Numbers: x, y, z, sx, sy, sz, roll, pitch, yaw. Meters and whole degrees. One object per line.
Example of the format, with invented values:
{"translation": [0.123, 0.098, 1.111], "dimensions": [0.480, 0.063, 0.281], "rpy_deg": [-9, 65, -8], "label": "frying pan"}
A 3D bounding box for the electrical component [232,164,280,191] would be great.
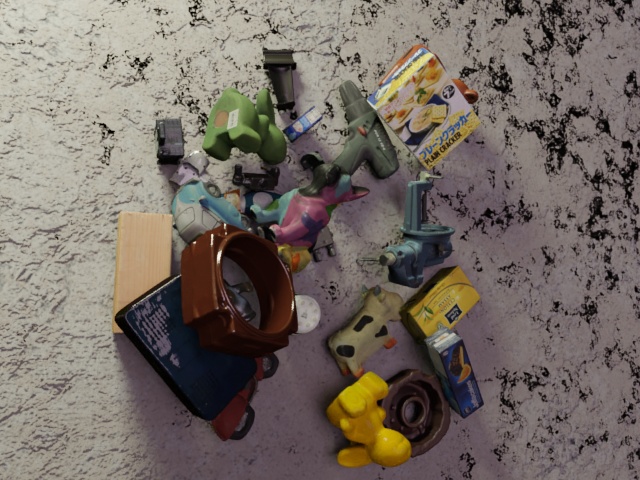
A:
{"translation": [-0.129, -0.127, 1.075], "dimensions": [0.102, 0.078, 0.045], "rpy_deg": [2, 102, -20], "label": "electrical component"}

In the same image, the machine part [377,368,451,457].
{"translation": [0.192, 0.363, 1.141], "dimensions": [0.179, 0.056, 0.179], "rpy_deg": [3, 82, -23], "label": "machine part"}

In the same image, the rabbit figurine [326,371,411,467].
{"translation": [0.092, 0.371, 1.037], "dimensions": [0.173, 0.162, 0.122], "rpy_deg": [41, 24, 16], "label": "rabbit figurine"}

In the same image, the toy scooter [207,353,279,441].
{"translation": [-0.168, 0.268, 0.996], "dimensions": [0.135, 0.075, 0.184], "rpy_deg": [31, 69, -16], "label": "toy scooter"}

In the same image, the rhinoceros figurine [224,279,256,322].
{"translation": [-0.184, 0.118, 0.994], "dimensions": [0.190, 0.112, 0.073], "rpy_deg": [47, 24, 3], "label": "rhinoceros figurine"}

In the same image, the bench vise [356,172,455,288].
{"translation": [0.205, -0.026, 1.156], "dimensions": [0.223, 0.129, 0.240], "rpy_deg": [-5, 102, -30], "label": "bench vise"}

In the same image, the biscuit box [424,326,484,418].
{"translation": [0.287, 0.283, 1.141], "dimensions": [0.063, 0.059, 0.202], "rpy_deg": [-30, 117, -12], "label": "biscuit box"}

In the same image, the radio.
{"translation": [-0.218, 0.174, 0.900], "dimensions": [0.131, 0.073, 0.229], "rpy_deg": [-42, 106, -29], "label": "radio"}

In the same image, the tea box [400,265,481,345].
{"translation": [0.263, 0.145, 1.194], "dimensions": [0.169, 0.068, 0.098], "rpy_deg": [-41, 98, -23], "label": "tea box"}

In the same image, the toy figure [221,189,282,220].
{"translation": [-0.147, -0.071, 1.065], "dimensions": [0.154, 0.057, 0.064], "rpy_deg": [0, 44, -21], "label": "toy figure"}

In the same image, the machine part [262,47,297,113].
{"translation": [-0.081, -0.341, 1.139], "dimensions": [0.084, 0.039, 0.139], "rpy_deg": [-3, 82, -28], "label": "machine part"}

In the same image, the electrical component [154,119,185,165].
{"translation": [-0.278, -0.187, 0.992], "dimensions": [0.048, 0.119, 0.074], "rpy_deg": [-5, 82, -23], "label": "electrical component"}

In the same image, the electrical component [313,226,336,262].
{"translation": [-0.002, -0.003, 1.131], "dimensions": [0.063, 0.021, 0.094], "rpy_deg": [-21, 90, -24], "label": "electrical component"}

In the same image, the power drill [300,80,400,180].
{"translation": [0.056, -0.207, 1.161], "dimensions": [0.207, 0.086, 0.232], "rpy_deg": [-42, 102, -29], "label": "power drill"}

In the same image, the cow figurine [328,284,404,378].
{"translation": [0.098, 0.177, 1.117], "dimensions": [0.195, 0.085, 0.127], "rpy_deg": [-38, 104, -22], "label": "cow figurine"}

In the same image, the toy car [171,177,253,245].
{"translation": [-0.210, -0.026, 0.991], "dimensions": [0.161, 0.109, 0.103], "rpy_deg": [44, 36, -18], "label": "toy car"}

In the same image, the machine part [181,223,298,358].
{"translation": [-0.130, 0.086, 0.901], "dimensions": [0.201, 0.087, 0.201], "rpy_deg": [26, 45, -47], "label": "machine part"}

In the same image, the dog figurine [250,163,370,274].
{"translation": [-0.010, -0.048, 1.047], "dimensions": [0.219, 0.109, 0.191], "rpy_deg": [-29, 135, -17], "label": "dog figurine"}

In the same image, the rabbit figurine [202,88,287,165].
{"translation": [-0.137, -0.213, 1.065], "dimensions": [0.170, 0.121, 0.159], "rpy_deg": [25, 53, -50], "label": "rabbit figurine"}

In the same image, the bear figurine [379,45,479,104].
{"translation": [0.255, -0.346, 1.238], "dimensions": [0.195, 0.120, 0.132], "rpy_deg": [43, 73, -17], "label": "bear figurine"}
